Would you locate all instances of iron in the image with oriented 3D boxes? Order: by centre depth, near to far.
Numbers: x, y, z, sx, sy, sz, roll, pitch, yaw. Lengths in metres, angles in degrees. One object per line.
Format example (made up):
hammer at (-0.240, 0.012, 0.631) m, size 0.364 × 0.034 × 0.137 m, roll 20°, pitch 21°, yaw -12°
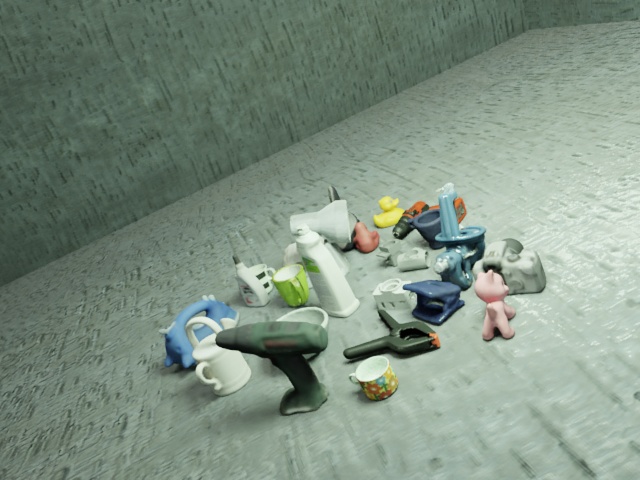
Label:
iron at (-0.325, 0.230, 1.555) m, size 0.118 × 0.142 × 0.259 m, roll -6°, pitch 28°, yaw 37°

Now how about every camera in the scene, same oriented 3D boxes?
camera at (0.422, 0.045, 1.269) m, size 0.142 × 0.101 × 0.137 m, roll -7°, pitch 28°, yaw 36°

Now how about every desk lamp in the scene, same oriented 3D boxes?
desk lamp at (0.015, 0.006, 1.619) m, size 0.203 × 0.214 × 0.118 m, roll -20°, pitch 23°, yaw 11°

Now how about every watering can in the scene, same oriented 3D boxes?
watering can at (-0.246, 0.256, 1.345) m, size 0.101 × 0.194 × 0.172 m, roll -22°, pitch 22°, yaw 7°

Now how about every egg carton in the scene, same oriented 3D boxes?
egg carton at (-0.042, 0.044, 1.783) m, size 0.150 × 0.069 × 0.107 m, roll -21°, pitch 22°, yaw 9°

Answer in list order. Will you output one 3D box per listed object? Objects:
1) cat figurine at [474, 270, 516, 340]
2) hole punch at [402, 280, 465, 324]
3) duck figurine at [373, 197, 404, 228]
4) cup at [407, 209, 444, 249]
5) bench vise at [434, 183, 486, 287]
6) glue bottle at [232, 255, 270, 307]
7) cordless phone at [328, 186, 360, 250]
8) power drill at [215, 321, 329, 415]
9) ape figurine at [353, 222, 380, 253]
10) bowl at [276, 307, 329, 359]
cat figurine at (0.347, 0.119, 1.155) m, size 0.067 × 0.118 × 0.128 m, roll -14°, pitch 24°, yaw 24°
hole punch at (0.253, 0.120, 1.284) m, size 0.101 × 0.091 × 0.108 m, roll -35°, pitch 24°, yaw -24°
duck figurine at (0.212, -0.094, 1.815) m, size 0.104 × 0.086 × 0.077 m, roll -23°, pitch 22°, yaw 3°
cup at (0.298, -0.023, 1.557) m, size 0.117 × 0.095 × 0.092 m, roll -4°, pitch 29°, yaw 40°
bench vise at (0.321, -0.011, 1.338) m, size 0.121 × 0.220 × 0.207 m, roll -14°, pitch 24°, yaw 24°
glue bottle at (-0.212, 0.116, 1.654) m, size 0.078 × 0.173 × 0.037 m, roll -8°, pitch 27°, yaw 35°
cordless phone at (0.067, -0.071, 1.778) m, size 0.094 × 0.185 × 0.147 m, roll -27°, pitch 22°, yaw -6°
power drill at (-0.078, 0.252, 1.165) m, size 0.229 × 0.209 × 0.075 m, roll -16°, pitch 24°, yaw 19°
ape figurine at (0.132, -0.013, 1.705) m, size 0.077 × 0.092 × 0.076 m, roll -14°, pitch 24°, yaw 24°
bowl at (-0.047, 0.235, 1.350) m, size 0.167 × 0.075 × 0.167 m, roll -20°, pitch 22°, yaw 9°
